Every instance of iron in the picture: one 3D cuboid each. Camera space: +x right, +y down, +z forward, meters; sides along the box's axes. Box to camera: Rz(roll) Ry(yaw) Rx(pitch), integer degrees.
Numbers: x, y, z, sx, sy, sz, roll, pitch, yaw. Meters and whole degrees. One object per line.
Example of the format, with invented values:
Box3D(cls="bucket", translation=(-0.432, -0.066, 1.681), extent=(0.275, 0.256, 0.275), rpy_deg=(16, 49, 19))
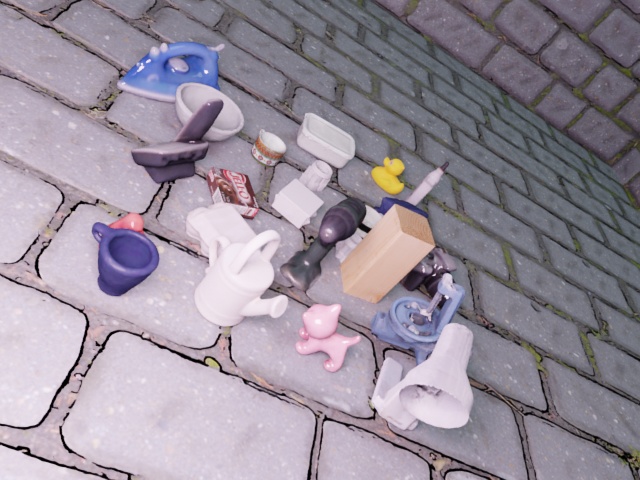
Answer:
Box3D(cls="iron", translation=(-0.335, -0.405, 1.327), extent=(0.118, 0.141, 0.259), rpy_deg=(51, 36, 16))

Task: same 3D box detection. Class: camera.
Box3D(cls="camera", translation=(0.280, 0.091, 1.390), extent=(0.144, 0.100, 0.136), rpy_deg=(2, 50, -42))

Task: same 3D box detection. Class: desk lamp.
Box3D(cls="desk lamp", translation=(0.189, 0.254, 1.027), extent=(0.118, 0.213, 0.203), rpy_deg=(36, 35, -5))

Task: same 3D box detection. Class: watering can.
Box3D(cls="watering can", translation=(-0.122, 0.058, 0.969), extent=(0.173, 0.193, 0.101), rpy_deg=(38, 35, -3))

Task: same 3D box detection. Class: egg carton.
Box3D(cls="egg carton", translation=(-0.182, -0.003, 1.090), extent=(0.150, 0.069, 0.107), rpy_deg=(49, 36, 13))

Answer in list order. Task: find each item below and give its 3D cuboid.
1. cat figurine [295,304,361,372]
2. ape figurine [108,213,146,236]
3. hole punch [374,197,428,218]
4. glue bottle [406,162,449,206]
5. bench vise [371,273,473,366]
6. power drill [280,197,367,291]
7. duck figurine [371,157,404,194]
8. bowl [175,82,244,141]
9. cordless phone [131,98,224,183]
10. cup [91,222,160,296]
Box3D(cls="cat figurine", translation=(0.014, 0.166, 1.043), extent=(0.128, 0.117, 0.067), rpy_deg=(31, 36, -13))
Box3D(cls="ape figurine", translation=(-0.320, -0.008, 0.946), extent=(0.078, 0.092, 0.076), rpy_deg=(0, 51, -43))
Box3D(cls="hole punch", translation=(0.216, -0.077, 1.524), extent=(0.109, 0.091, 0.101), rpy_deg=(7, 46, -38))
Box3D(cls="glue bottle", translation=(0.308, -0.159, 1.629), extent=(0.037, 0.173, 0.078), rpy_deg=(40, 35, 1))
Box3D(cls="bench vise", translation=(0.240, 0.162, 1.170), extent=(0.208, 0.219, 0.121), rpy_deg=(22, 39, -24))
Box3D(cls="power drill", translation=(0.010, 0.004, 1.140), extent=(0.075, 0.208, 0.230), rpy_deg=(41, 35, 1))
Box3D(cls="duck figurine", translation=(0.209, -0.191, 1.648), extent=(0.104, 0.086, 0.078), rpy_deg=(48, 35, 11))
Box3D(cls="bowl", translation=(-0.263, -0.281, 1.316), extent=(0.168, 0.074, 0.167), rpy_deg=(25, 37, -21))
Box3D(cls="cordless phone", translation=(-0.274, -0.210, 1.131), extent=(0.094, 0.184, 0.148), rpy_deg=(46, 35, 9))
Box3D(cls="cup", translation=(-0.320, 0.035, 0.896), extent=(0.118, 0.094, 0.092), rpy_deg=(41, 35, 1))
